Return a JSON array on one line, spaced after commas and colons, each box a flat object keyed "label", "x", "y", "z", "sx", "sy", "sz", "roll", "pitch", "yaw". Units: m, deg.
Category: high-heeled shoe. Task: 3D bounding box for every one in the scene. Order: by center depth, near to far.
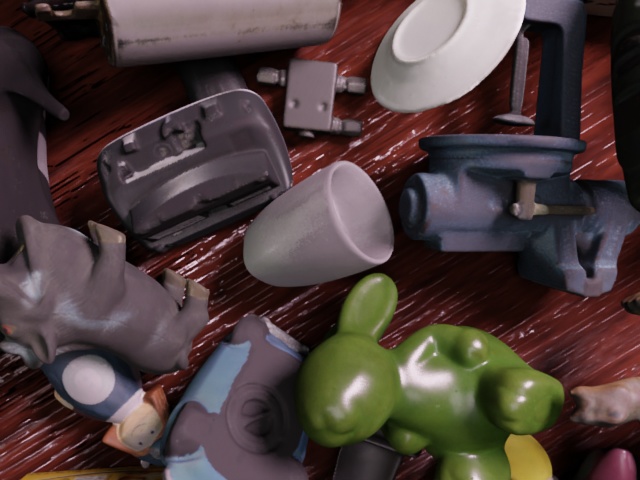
[{"label": "high-heeled shoe", "x": -0.268, "y": -0.042, "z": 0.438, "sx": 0.145, "sy": 0.086, "sz": 0.248, "roll": 31, "pitch": 107, "yaw": 26}]

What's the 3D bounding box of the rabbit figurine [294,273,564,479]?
[{"label": "rabbit figurine", "x": 0.059, "y": 0.096, "z": 0.389, "sx": 0.170, "sy": 0.159, "sz": 0.121, "roll": 11, "pitch": 124, "yaw": -28}]

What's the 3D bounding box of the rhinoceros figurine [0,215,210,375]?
[{"label": "rhinoceros figurine", "x": -0.175, "y": 0.042, "z": 0.394, "sx": 0.190, "sy": 0.073, "sz": 0.112, "roll": 31, "pitch": 82, "yaw": -35}]

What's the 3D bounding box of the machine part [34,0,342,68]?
[{"label": "machine part", "x": -0.074, "y": -0.173, "z": 0.392, "sx": 0.243, "sy": 0.079, "sz": 0.079, "roll": -16, "pitch": 93, "yaw": -22}]

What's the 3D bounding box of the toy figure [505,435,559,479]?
[{"label": "toy figure", "x": 0.120, "y": 0.233, "z": 0.440, "sx": 0.089, "sy": 0.082, "sz": 0.180, "roll": 42, "pitch": 94, "yaw": -1}]

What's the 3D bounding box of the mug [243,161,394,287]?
[{"label": "mug", "x": -0.001, "y": -0.001, "z": 0.428, "sx": 0.107, "sy": 0.109, "sz": 0.081, "roll": -21, "pitch": 61, "yaw": 31}]

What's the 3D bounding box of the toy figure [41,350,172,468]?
[{"label": "toy figure", "x": -0.167, "y": 0.133, "z": 0.445, "sx": 0.064, "sy": 0.058, "sz": 0.154, "roll": -41, "pitch": 94, "yaw": 17}]

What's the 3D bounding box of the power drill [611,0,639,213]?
[{"label": "power drill", "x": 0.290, "y": -0.111, "z": 0.348, "sx": 0.207, "sy": 0.086, "sz": 0.232, "roll": 18, "pitch": 75, "yaw": -11}]

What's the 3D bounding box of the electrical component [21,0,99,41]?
[{"label": "electrical component", "x": -0.201, "y": -0.226, "z": 0.421, "sx": 0.048, "sy": 0.075, "sz": 0.119, "roll": -7, "pitch": 96, "yaw": -1}]

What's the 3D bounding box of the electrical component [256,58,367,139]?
[{"label": "electrical component", "x": -0.009, "y": -0.118, "z": 0.453, "sx": 0.094, "sy": 0.021, "sz": 0.063, "roll": 7, "pitch": 93, "yaw": -1}]

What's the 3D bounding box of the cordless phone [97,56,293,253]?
[{"label": "cordless phone", "x": -0.116, "y": -0.097, "z": 0.435, "sx": 0.147, "sy": 0.088, "sz": 0.184, "roll": -24, "pitch": 81, "yaw": 0}]

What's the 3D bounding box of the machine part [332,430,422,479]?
[{"label": "machine part", "x": 0.041, "y": 0.196, "z": 0.459, "sx": 0.084, "sy": 0.039, "sz": 0.138, "roll": 21, "pitch": 90, "yaw": -6}]

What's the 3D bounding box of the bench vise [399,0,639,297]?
[{"label": "bench vise", "x": 0.172, "y": -0.078, "z": 0.412, "sx": 0.224, "sy": 0.129, "sz": 0.240, "roll": 2, "pitch": 96, "yaw": -4}]

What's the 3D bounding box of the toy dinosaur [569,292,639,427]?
[{"label": "toy dinosaur", "x": 0.382, "y": 0.116, "z": 0.404, "sx": 0.471, "sy": 0.105, "sz": 0.198, "roll": -2, "pitch": 77, "yaw": -18}]

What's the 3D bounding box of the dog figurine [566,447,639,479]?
[{"label": "dog figurine", "x": 0.219, "y": 0.267, "z": 0.400, "sx": 0.109, "sy": 0.191, "sz": 0.219, "roll": 18, "pitch": 107, "yaw": 5}]

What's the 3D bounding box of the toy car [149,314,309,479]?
[{"label": "toy car", "x": -0.068, "y": 0.142, "z": 0.417, "sx": 0.109, "sy": 0.162, "sz": 0.103, "roll": 36, "pitch": 131, "yaw": -17}]

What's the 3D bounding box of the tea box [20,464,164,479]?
[{"label": "tea box", "x": -0.172, "y": 0.232, "z": 0.428, "sx": 0.170, "sy": 0.098, "sz": 0.068, "roll": -3, "pitch": 92, "yaw": 1}]
